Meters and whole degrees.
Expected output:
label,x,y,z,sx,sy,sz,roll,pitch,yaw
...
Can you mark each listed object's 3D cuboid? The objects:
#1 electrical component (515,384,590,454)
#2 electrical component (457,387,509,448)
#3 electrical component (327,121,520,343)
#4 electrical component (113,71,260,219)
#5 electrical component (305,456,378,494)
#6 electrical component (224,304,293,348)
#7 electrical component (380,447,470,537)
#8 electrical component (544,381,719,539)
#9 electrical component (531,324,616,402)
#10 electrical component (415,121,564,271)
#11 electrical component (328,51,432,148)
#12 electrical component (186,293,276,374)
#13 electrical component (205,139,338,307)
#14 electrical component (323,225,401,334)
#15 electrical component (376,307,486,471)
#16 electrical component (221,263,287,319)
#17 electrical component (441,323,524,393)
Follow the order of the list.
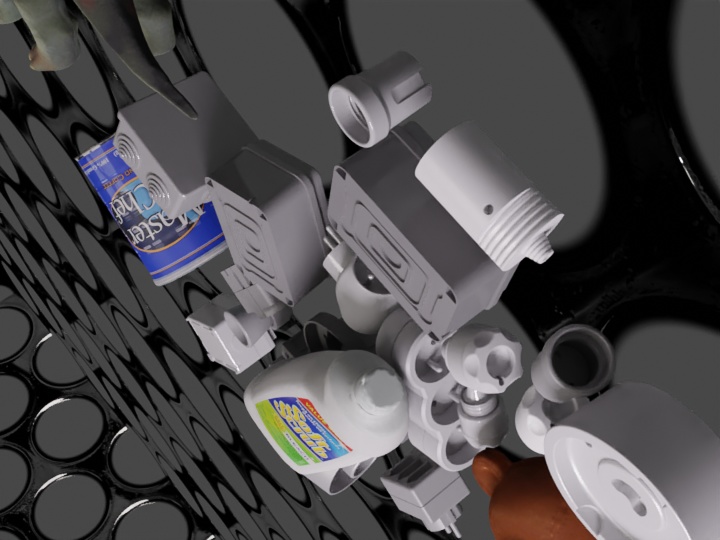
label,x,y,z,sx,sy,sz,roll,pitch,yaw
electrical component,0.119,0.096,0.676,0.043,0.043,0.062,48,160,18
electrical component,0.086,0.096,0.764,0.035,0.035,0.061,32,147,48
electrical component,0.039,-0.023,0.645,0.113,0.057,0.078,49,159,16
electrical component,-0.139,-0.099,0.868,0.099,0.100,0.048,52,147,7
electrical component,-0.016,0.158,1.005,0.064,0.099,0.099,40,156,20
electrical component,-0.101,0.045,1.070,0.045,0.055,0.045,45,158,24
electrical component,0.067,0.207,0.963,0.076,0.047,0.066,59,160,-12
electrical component,0.159,0.110,0.581,0.108,0.060,0.108,45,158,24
electrical component,0.120,0.055,0.614,0.040,0.040,0.046,51,165,10
electrical component,0.072,-0.036,0.571,0.081,0.043,0.043,49,159,15
electrical component,0.012,-0.097,0.604,0.040,0.046,0.040,45,158,24
electrical component,-0.143,0.065,1.189,0.096,0.061,0.061,14,136,60
electrical component,-0.066,-0.037,0.848,0.078,0.057,0.113,32,151,35
electrical component,0.000,0.000,0.788,0.079,0.044,0.077,49,159,14
electrical component,0.045,0.082,0.805,0.074,0.052,0.138,31,149,49
electrical component,-0.083,0.008,0.979,0.055,0.050,0.089,57,160,-5
electrical component,0.076,0.056,0.708,0.043,0.043,0.062,61,160,-17
